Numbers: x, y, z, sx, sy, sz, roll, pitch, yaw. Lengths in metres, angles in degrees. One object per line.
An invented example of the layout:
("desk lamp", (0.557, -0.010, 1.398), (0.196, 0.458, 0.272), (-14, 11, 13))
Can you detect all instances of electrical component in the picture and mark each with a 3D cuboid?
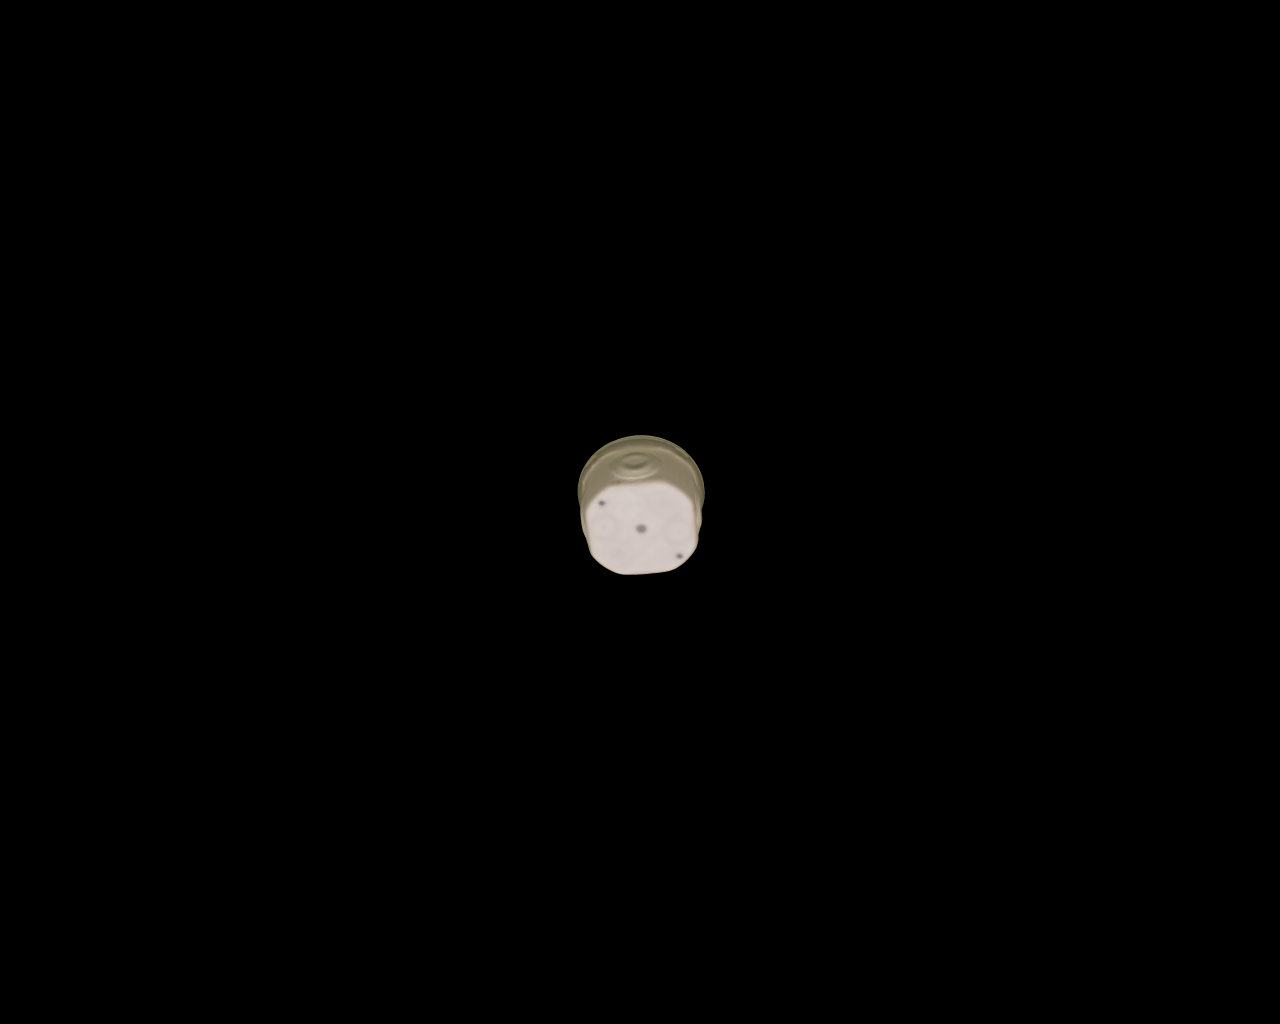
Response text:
("electrical component", (0.001, -0.003, 0.650), (0.080, 0.080, 0.051), (0, 31, 0))
